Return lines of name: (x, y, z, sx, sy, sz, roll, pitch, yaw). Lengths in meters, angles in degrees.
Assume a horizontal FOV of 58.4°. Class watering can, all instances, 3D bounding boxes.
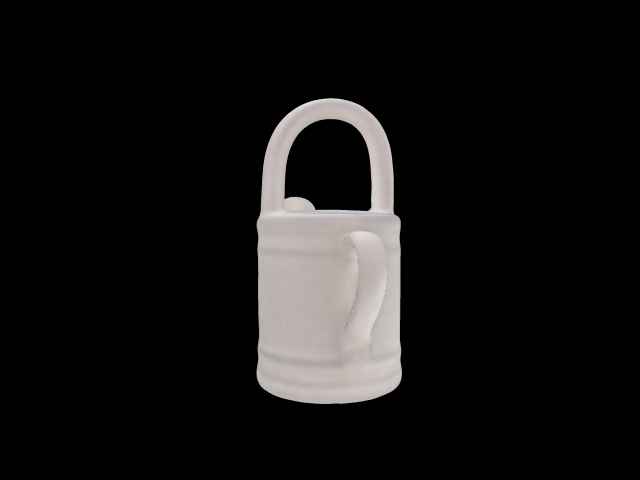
watering can: (0.002, 0.001, 0.399, 0.101, 0.194, 0.172, -3, 4, -40)
